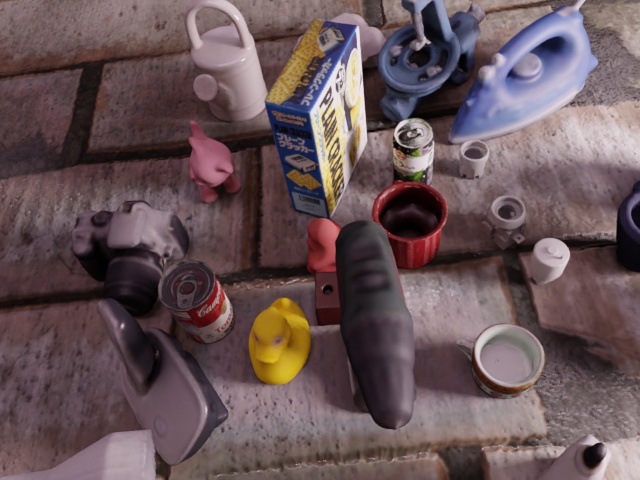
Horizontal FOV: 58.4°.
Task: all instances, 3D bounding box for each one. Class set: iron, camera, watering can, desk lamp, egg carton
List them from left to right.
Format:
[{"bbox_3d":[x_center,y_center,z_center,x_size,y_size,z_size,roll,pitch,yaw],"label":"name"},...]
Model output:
[{"bbox_3d":[-0.226,0.261,0.530,0.203,0.214,0.118,-11,56,1],"label":"desk lamp"},{"bbox_3d":[-0.260,0.024,0.756,0.143,0.101,0.137,-3,57,6],"label":"camera"},{"bbox_3d":[-0.146,-0.279,0.880,0.101,0.194,0.172,-13,56,-1],"label":"watering can"},{"bbox_3d":[0.032,-0.313,0.953,0.150,0.069,0.107,-35,59,-14],"label":"egg carton"},{"bbox_3d":[0.291,-0.250,0.834,0.258,0.142,0.118,-35,59,-14],"label":"iron"}]

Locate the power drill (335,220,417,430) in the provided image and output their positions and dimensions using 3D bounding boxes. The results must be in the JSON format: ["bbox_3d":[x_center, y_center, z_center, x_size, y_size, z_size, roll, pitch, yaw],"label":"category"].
[{"bbox_3d":[0.061,0.105,0.596,0.075,0.209,0.229,-10,57,2],"label":"power drill"}]

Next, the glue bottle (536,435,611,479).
[{"bbox_3d":[0.234,0.212,0.524,0.078,0.173,0.037,-41,61,-18],"label":"glue bottle"}]

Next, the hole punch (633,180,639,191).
[{"bbox_3d":[0.474,-0.075,0.726,0.101,0.091,0.108,-19,57,-4],"label":"hole punch"}]

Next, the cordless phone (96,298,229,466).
[{"bbox_3d":[-0.181,0.149,0.614,0.094,0.185,0.147,-38,60,-16],"label":"cordless phone"}]

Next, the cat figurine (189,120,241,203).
[{"bbox_3d":[-0.160,-0.118,0.824,0.067,0.118,0.127,-22,57,-6],"label":"cat figurine"}]

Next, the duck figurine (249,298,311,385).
[{"bbox_3d":[-0.053,0.110,0.681,0.077,0.086,0.104,5,58,11],"label":"duck figurine"}]

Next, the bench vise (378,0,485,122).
[{"bbox_3d":[0.159,-0.307,0.842,0.121,0.220,0.208,21,63,20],"label":"bench vise"}]

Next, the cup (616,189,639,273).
[{"bbox_3d":[0.398,-0.014,0.695,0.091,0.095,0.118,5,58,11],"label":"cup"}]

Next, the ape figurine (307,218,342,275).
[{"bbox_3d":[0.007,0.003,0.739,0.076,0.092,0.078,23,63,21],"label":"ape figurine"}]
